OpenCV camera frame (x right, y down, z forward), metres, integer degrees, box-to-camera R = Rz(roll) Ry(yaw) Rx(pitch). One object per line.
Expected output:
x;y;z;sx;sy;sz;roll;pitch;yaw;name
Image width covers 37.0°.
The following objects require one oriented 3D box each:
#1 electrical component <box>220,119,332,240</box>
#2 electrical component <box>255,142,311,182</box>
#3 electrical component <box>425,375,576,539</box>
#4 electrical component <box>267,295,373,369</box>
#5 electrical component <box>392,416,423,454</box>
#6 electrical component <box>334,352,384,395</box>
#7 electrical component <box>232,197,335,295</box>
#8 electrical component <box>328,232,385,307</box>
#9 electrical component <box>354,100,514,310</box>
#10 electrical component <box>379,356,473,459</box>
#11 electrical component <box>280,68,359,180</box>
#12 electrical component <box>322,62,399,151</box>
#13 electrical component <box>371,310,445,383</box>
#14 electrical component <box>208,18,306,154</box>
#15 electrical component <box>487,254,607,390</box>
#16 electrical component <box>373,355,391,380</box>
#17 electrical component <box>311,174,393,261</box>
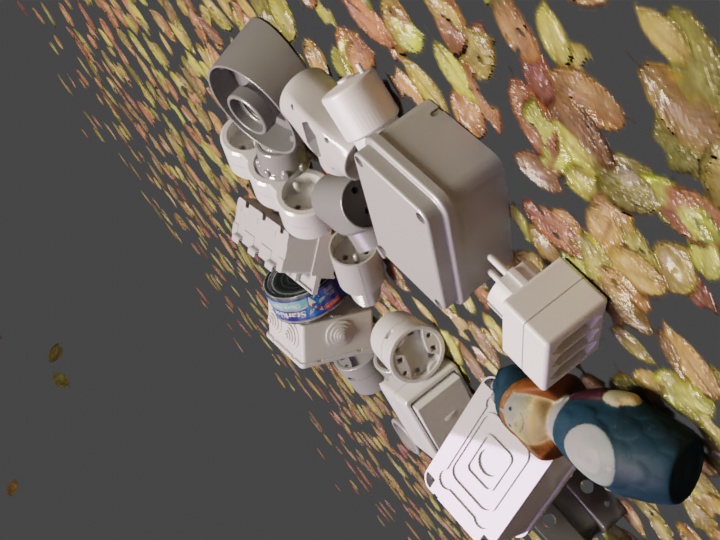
-0.071;-0.078;0.985;0.138;0.052;0.073;47;166;27;electrical component
-0.069;-0.110;0.918;0.048;0.048;0.062;44;157;36;electrical component
0.109;0.133;0.774;0.078;0.057;0.113;46;122;31;electrical component
-0.042;0.055;1.127;0.100;0.100;0.048;35;131;54;electrical component
0.067;0.154;1.097;0.045;0.055;0.045;50;166;16;electrical component
0.006;0.105;1.188;0.055;0.055;0.047;36;162;53;electrical component
-0.076;-0.034;1.061;0.121;0.063;0.078;35;117;53;electrical component
0.000;0.000;0.959;0.043;0.043;0.081;46;165;30;electrical component
0.047;-0.038;0.668;0.078;0.057;0.113;45;165;32;electrical component
0.074;0.131;0.998;0.096;0.062;0.061;60;166;-26;electrical component
-0.014;-0.093;0.767;0.077;0.043;0.079;46;165;29;electrical component
0.008;-0.094;0.695;0.078;0.040;0.040;57;167;-15;electrical component
0.041;0.067;0.968;0.055;0.055;0.047;61;169;-29;electrical component
-0.070;-0.142;0.843;0.099;0.064;0.099;35;159;15;electrical component
0.103;0.020;0.646;0.076;0.047;0.065;47;166;27;electrical component
0.043;0.101;1.068;0.045;0.045;0.055;39;161;47;electrical component
0.003;-0.040;0.845;0.079;0.043;0.077;56;167;-15;electrical component
